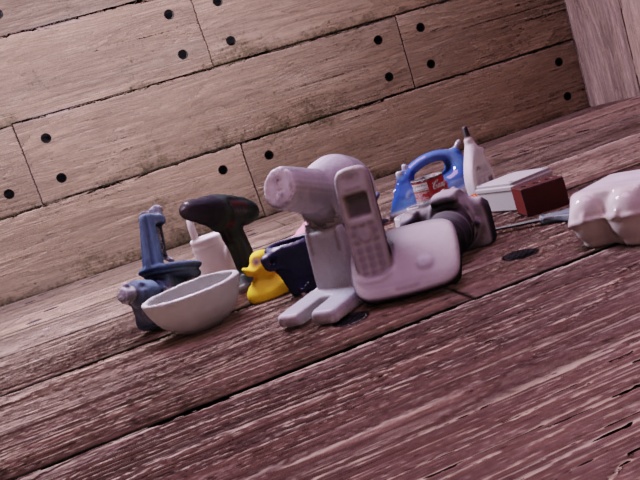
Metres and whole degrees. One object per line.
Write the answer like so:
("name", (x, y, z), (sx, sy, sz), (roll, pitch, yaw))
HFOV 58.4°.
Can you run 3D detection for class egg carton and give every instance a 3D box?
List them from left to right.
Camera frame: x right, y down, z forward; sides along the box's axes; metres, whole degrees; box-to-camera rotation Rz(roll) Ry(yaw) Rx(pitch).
("egg carton", (0.383, -0.044, 0.711), (0.151, 0.069, 0.107), (-24, 10, -34))

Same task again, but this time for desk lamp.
("desk lamp", (0.005, -0.012, 0.818), (0.117, 0.213, 0.204), (-13, 10, 32))

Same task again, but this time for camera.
("camera", (0.183, -0.019, 0.879), (0.142, 0.101, 0.137), (-14, 9, 28))

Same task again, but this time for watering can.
("watering can", (-0.247, 0.004, 1.346), (0.172, 0.194, 0.101), (-15, 9, 24))

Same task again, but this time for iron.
("iron", (0.278, -0.157, 1.469), (0.258, 0.141, 0.118), (-20, 8, -13))

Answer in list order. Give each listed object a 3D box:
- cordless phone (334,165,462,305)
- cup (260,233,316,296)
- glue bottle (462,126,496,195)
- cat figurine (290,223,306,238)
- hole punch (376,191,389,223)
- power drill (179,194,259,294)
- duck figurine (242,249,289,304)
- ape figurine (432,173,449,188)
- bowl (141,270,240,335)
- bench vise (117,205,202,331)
("cordless phone", (0.098, -0.017, 0.748), (0.147, 0.185, 0.094), (-16, 8, 16))
("cup", (-0.044, 0.048, 0.949), (0.091, 0.095, 0.118), (-11, 10, 40))
("glue bottle", (0.366, -0.187, 1.355), (0.078, 0.173, 0.037), (-22, 9, -27))
("cat figurine", (0.010, 0.004, 1.051), (0.128, 0.118, 0.067), (-19, 8, -3))
("hole punch", (0.103, -0.069, 1.439), (0.101, 0.091, 0.108), (-21, 9, -22))
("power drill", (-0.183, 0.001, 1.170), (0.075, 0.208, 0.230), (-15, 9, 24))
("duck figurine", (-0.092, 0.057, 1.028), (0.105, 0.086, 0.077), (-22, 9, -26))
("ape figurine", (0.279, -0.113, 1.340), (0.078, 0.092, 0.076), (-22, 9, -27))
("bowl", (-0.202, 0.111, 0.947), (0.167, 0.075, 0.167), (-18, 8, 3))
("bench vise", (-0.301, 0.047, 1.083), (0.121, 0.220, 0.207), (-17, 8, 7))
